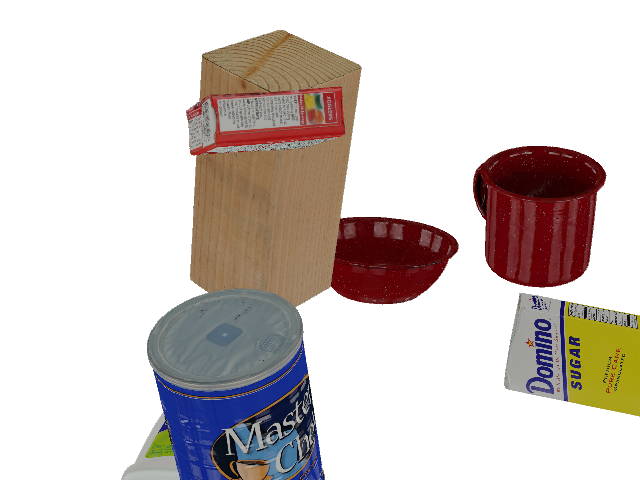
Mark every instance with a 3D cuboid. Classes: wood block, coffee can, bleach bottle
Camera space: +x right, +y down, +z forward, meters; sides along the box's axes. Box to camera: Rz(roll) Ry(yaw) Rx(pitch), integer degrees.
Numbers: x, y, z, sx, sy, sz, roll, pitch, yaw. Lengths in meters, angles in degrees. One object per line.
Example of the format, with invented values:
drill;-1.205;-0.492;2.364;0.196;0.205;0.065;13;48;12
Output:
wood block;-0.040;-0.049;0.854;0.090;0.206;0.090;31;40;32
coffee can;-0.055;0.119;0.730;0.103;0.140;0.103;-5;32;3
bleach bottle;-0.112;0.177;1.014;0.102;0.068;0.250;0;21;4

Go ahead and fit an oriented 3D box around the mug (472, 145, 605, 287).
mug;0.162;-0.022;0.834;0.093;0.081;0.117;-24;36;-31

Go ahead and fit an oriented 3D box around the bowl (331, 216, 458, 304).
bowl;0.060;0.024;1.100;0.162;0.055;0.162;2;18;-1

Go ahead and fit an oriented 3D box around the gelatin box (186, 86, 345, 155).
gelatin box;-0.033;-0.067;0.605;0.073;0.030;0.089;-5;3;-15

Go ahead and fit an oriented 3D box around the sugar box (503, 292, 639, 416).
sugar box;0.272;0.114;1.031;0.176;0.093;0.048;9;22;9
